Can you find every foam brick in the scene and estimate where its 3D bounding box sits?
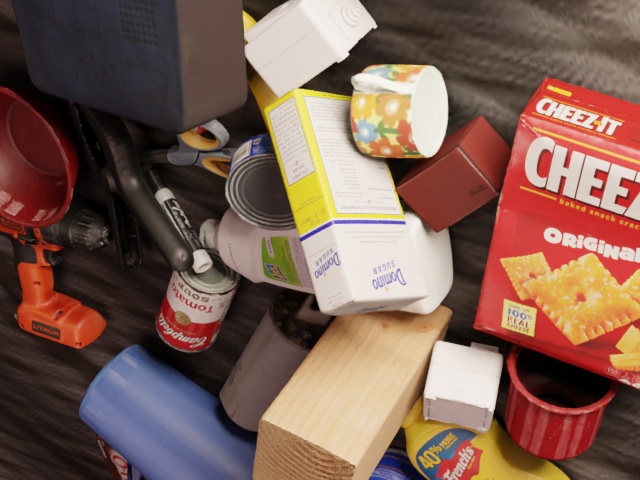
[{"bbox_3d":[0.111,-0.052,0.859,0.053,0.051,0.078,47,136,-9],"label":"foam brick"}]

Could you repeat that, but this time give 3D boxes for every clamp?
[{"bbox_3d":[-0.189,-0.058,1.034,0.165,0.036,0.210,8,120,58],"label":"clamp"}]

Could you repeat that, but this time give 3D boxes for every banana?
[{"bbox_3d":[-0.045,-0.116,0.921,0.070,0.037,0.198,5,127,28],"label":"banana"}]

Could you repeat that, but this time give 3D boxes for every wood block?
[{"bbox_3d":[0.031,0.136,0.952,0.090,0.205,0.091,24,134,16],"label":"wood block"}]

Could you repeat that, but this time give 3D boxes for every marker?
[{"bbox_3d":[-0.140,-0.021,1.040,0.121,0.020,0.020,58,141,22],"label":"marker"}]

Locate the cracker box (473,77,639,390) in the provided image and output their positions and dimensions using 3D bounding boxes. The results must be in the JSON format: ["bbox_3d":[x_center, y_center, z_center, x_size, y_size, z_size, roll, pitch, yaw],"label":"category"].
[{"bbox_3d":[0.218,0.003,0.817,0.164,0.072,0.214,21,133,18],"label":"cracker box"}]

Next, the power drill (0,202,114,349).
[{"bbox_3d":[-0.294,0.030,1.194,0.185,0.057,0.188,16,129,27],"label":"power drill"}]

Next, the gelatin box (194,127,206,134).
[{"bbox_3d":[-0.128,-0.147,0.957,0.089,0.030,0.073,32,135,8],"label":"gelatin box"}]

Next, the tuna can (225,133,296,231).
[{"bbox_3d":[-0.037,-0.050,0.915,0.086,0.033,0.086,3,133,3],"label":"tuna can"}]

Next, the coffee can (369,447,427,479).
[{"bbox_3d":[0.061,0.301,1.113,0.103,0.140,0.103,18,132,21],"label":"coffee can"}]

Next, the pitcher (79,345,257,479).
[{"bbox_3d":[-0.157,0.239,1.214,0.243,0.149,0.145,37,151,8],"label":"pitcher"}]

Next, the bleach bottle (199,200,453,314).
[{"bbox_3d":[-0.006,0.001,0.974,0.251,0.068,0.102,8,124,32],"label":"bleach bottle"}]

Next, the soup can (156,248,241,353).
[{"bbox_3d":[-0.125,0.059,1.096,0.068,0.068,0.102,33,135,7],"label":"soup can"}]

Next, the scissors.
[{"bbox_3d":[-0.135,-0.090,0.985,0.202,0.016,0.096,13,152,35],"label":"scissors"}]

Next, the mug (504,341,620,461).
[{"bbox_3d":[0.198,0.129,0.929,0.117,0.093,0.081,48,152,38],"label":"mug"}]

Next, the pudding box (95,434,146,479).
[{"bbox_3d":[-0.231,0.290,1.373,0.090,0.039,0.113,9,129,28],"label":"pudding box"}]

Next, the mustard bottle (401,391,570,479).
[{"bbox_3d":[0.143,0.209,1.041,0.191,0.058,0.096,40,126,1],"label":"mustard bottle"}]

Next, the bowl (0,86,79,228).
[{"bbox_3d":[-0.303,-0.095,1.093,0.162,0.055,0.162,16,126,23],"label":"bowl"}]

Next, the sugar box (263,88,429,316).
[{"bbox_3d":[0.020,-0.029,0.848,0.048,0.093,0.176,-25,72,41],"label":"sugar box"}]
